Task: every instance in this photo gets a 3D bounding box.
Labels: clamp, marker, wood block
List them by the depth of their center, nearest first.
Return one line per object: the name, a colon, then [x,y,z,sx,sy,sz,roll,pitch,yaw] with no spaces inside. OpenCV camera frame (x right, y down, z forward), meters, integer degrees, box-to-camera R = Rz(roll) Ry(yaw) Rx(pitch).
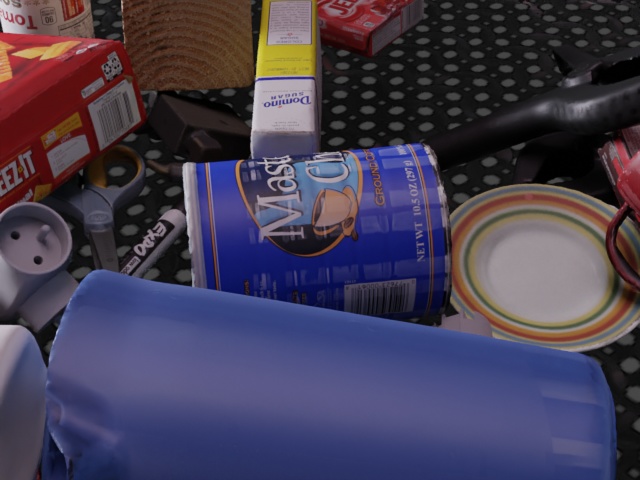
marker: [-0.107,0.004,0.678,0.020,0.020,0.121,16,42,20]
clamp: [0.168,-0.092,0.701,0.164,0.036,0.210,-35,17,-19]
clamp: [0.200,-0.053,0.725,0.120,0.039,0.171,25,51,38]
wood block: [-0.098,-0.187,0.820,0.090,0.091,0.206,-3,24,-4]

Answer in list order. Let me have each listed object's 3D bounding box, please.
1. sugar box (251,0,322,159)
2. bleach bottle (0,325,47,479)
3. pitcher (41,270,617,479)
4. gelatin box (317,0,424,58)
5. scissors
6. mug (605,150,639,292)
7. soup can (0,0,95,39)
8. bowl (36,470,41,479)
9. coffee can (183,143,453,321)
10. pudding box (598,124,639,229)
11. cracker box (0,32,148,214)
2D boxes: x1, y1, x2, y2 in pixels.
sugar box: [-0.022,-0.084,0.726,0.048,0.093,0.176,0,39,3]
bleach bottle: [-0.251,0.085,0.462,0.251,0.068,0.102,-1,41,5]
pitcher: [0.003,0.090,0.497,0.243,0.145,0.149,7,52,4]
gelatin box: [0.036,-0.193,0.909,0.073,0.030,0.089,24,45,28]
scissors: [-0.159,-0.013,0.681,0.096,0.016,0.201,2,30,-1]
mug: [0.215,-0.018,0.603,0.081,0.117,0.093,55,18,19]
soup can: [-0.208,-0.160,0.818,0.068,0.102,0.068,0,39,0]
bowl: [-0.221,0.117,0.514,0.162,0.055,0.162,-1,39,1]
coffee can: [-0.004,0.001,0.613,0.140,0.103,0.103,-5,39,-5]
pudding box: [0.245,-0.035,0.675,0.113,0.039,0.090,-13,71,-12]
cracker box: [-0.252,-0.081,0.718,0.214,0.072,0.164,10,38,31]
